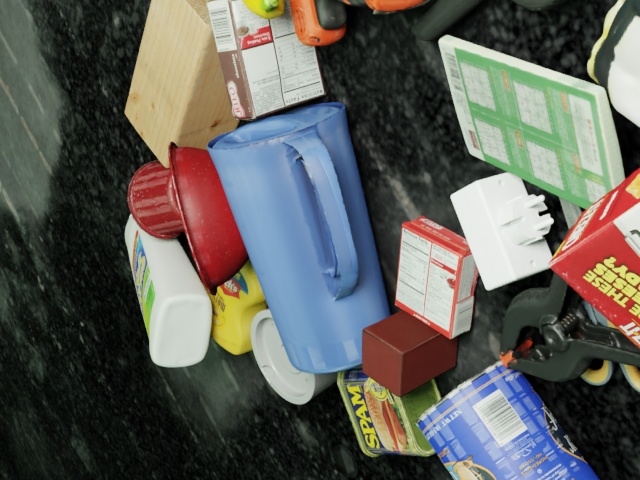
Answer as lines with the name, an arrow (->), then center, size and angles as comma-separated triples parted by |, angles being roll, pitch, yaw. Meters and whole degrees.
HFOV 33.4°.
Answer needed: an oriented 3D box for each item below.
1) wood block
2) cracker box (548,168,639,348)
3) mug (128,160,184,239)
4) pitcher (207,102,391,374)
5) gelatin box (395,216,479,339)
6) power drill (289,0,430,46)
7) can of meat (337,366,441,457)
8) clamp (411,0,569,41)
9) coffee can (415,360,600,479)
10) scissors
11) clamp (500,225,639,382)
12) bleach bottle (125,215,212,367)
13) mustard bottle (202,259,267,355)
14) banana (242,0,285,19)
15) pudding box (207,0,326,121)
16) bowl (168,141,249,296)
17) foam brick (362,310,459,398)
wood block -> -0.124, -0.181, 1.091 | 0.090, 0.090, 0.206 | 52, 143, 21
cracker box -> 0.270, 0.006, 0.643 | 0.164, 0.072, 0.214 | 42, 144, -1
mug -> -0.159, -0.063, 1.218 | 0.082, 0.093, 0.117 | -8, 82, 50
pitcher -> -0.007, 0.001, 1.002 | 0.145, 0.149, 0.243 | -9, 107, 27
gelatin box -> 0.105, 0.033, 0.955 | 0.073, 0.030, 0.089 | 31, 128, 41
power drill -> 0.016, -0.251, 0.864 | 0.188, 0.057, 0.184 | 21, 126, 65
can of meat -> 0.074, 0.163, 1.052 | 0.084, 0.057, 0.102 | -12, 100, 53
clamp -> 0.131, -0.207, 0.773 | 0.210, 0.036, 0.164 | 31, 133, 45
coffee can -> 0.162, 0.185, 0.903 | 0.140, 0.102, 0.103 | 55, 144, 17
scissors -> 0.202, 0.032, 0.836 | 0.202, 0.016, 0.096 | 62, 146, 8
clamp -> 0.187, 0.056, 0.819 | 0.172, 0.039, 0.120 | -28, 85, 57
bleach bottle -> -0.194, 0.041, 1.292 | 0.251, 0.068, 0.103 | -125, 40, -54
mustard bottle -> -0.089, 0.037, 1.198 | 0.096, 0.058, 0.192 | 53, 144, 30
banana -> -0.067, -0.262, 0.934 | 0.070, 0.037, 0.198 | 105, 145, -61
pudding box -> -0.048, -0.176, 0.990 | 0.039, 0.089, 0.113 | 8, 115, 49
bowl -> -0.104, -0.028, 1.077 | 0.162, 0.055, 0.162 | -19, -87, -90
foam brick -> 0.083, 0.100, 0.983 | 0.053, 0.078, 0.051 | 32, 131, 41
